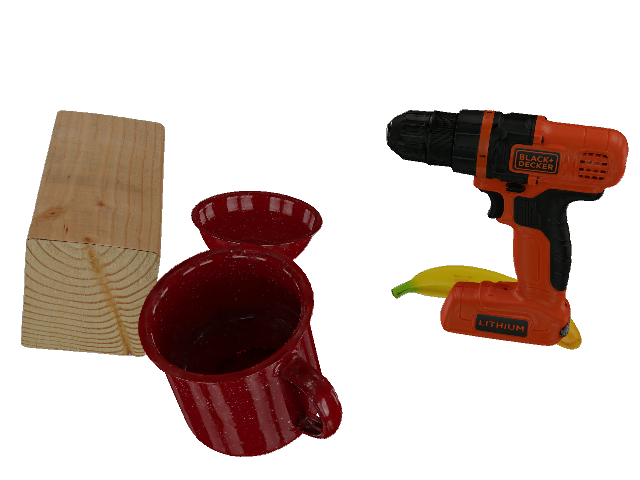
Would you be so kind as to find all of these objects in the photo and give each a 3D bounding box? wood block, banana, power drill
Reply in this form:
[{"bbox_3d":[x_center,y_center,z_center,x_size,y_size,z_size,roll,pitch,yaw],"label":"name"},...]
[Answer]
[{"bbox_3d":[-0.169,-0.012,0.815,0.090,0.091,0.206,7,30,-11],"label":"wood block"},{"bbox_3d":[0.175,0.062,1.082,0.198,0.069,0.037,14,-38,26],"label":"banana"},{"bbox_3d":[0.140,-0.013,0.853,0.184,0.188,0.057,8,29,13],"label":"power drill"}]

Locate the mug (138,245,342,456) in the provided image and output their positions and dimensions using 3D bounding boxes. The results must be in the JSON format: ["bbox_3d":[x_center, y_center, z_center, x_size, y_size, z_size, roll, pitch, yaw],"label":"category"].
[{"bbox_3d":[-0.034,0.068,0.574,0.117,0.081,0.093,26,56,32],"label":"mug"}]

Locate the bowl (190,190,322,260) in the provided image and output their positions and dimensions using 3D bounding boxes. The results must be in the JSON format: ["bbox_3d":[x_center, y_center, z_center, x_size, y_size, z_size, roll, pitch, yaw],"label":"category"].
[{"bbox_3d":[-0.080,-0.006,1.320,0.162,0.055,0.162,4,25,-2],"label":"bowl"}]
